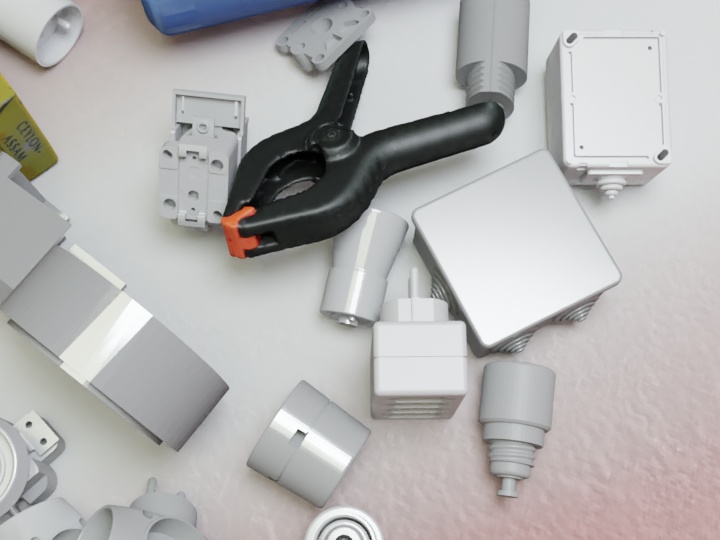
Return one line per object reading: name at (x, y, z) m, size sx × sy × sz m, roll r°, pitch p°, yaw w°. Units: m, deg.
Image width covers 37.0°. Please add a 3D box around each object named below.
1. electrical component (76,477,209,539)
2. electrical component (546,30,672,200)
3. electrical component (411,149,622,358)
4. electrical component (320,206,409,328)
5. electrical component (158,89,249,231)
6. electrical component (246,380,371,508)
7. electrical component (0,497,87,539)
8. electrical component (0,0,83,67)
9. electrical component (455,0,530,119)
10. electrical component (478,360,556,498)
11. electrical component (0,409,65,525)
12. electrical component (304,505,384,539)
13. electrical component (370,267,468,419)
electrical component at (-0.105, 0.143, 0.562) m, size 0.077 × 0.044 × 0.079 m, roll 33°, pitch 31°, yaw -25°
electrical component at (0.145, -0.087, 0.635) m, size 0.062 × 0.061 × 0.096 m, roll 0°, pitch 82°, yaw -1°
electrical component at (0.086, -0.007, 0.614) m, size 0.100 × 0.048 × 0.099 m, roll -26°, pitch 76°, yaw -8°
electrical component at (0.000, 0.000, 0.615) m, size 0.044 × 0.044 × 0.065 m, roll 12°, pitch 78°, yaw 3°
electrical component at (-0.089, -0.058, 0.612) m, size 0.042 × 0.063 × 0.081 m, roll 5°, pitch 115°, yaw 0°
electrical component at (-0.027, 0.095, 0.580) m, size 0.047 × 0.055 × 0.055 m, roll 33°, pitch 76°, yaw 5°
electrical component at (-0.167, 0.165, 0.548) m, size 0.044 × 0.079 × 0.077 m, roll -41°, pitch 74°, yaw 31°
electrical component at (-0.216, -0.164, 0.659) m, size 0.081 × 0.043 × 0.043 m, roll 33°, pitch 76°, yaw 9°
electrical component at (0.080, -0.125, 0.651) m, size 0.043 × 0.043 × 0.081 m, roll 5°, pitch 73°, yaw 1°
electrical component at (0.085, 0.085, 0.591) m, size 0.040 × 0.040 × 0.078 m, roll 8°, pitch 74°, yaw 2°
electrical component at (-0.200, 0.108, 0.572) m, size 0.078 × 0.057 × 0.058 m, roll -42°, pitch 78°, yaw -12°
electrical component at (-0.008, 0.144, 0.561) m, size 0.043 × 0.062 × 0.043 m, roll 0°, pitch 74°, yaw -1°
electrical component at (0.030, 0.037, 0.582) m, size 0.047 × 0.083 × 0.075 m, roll 0°, pitch 74°, yaw -1°
